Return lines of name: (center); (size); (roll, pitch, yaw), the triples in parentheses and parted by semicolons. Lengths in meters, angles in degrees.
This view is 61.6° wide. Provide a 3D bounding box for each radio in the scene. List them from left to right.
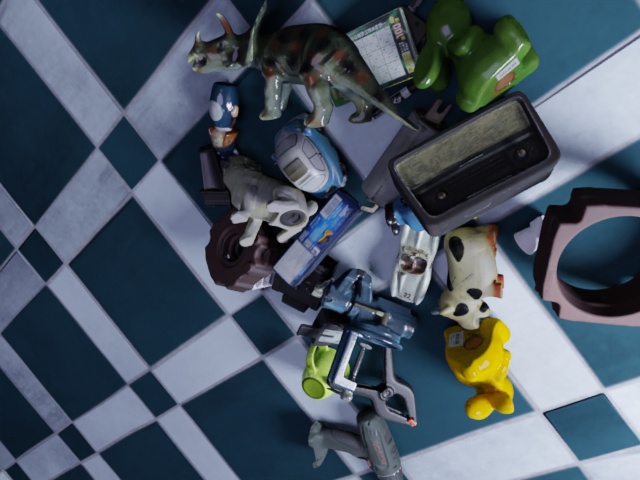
radio: (0.234, -0.110, 0.822); (0.230, 0.073, 0.131); (-29, 72, 8)

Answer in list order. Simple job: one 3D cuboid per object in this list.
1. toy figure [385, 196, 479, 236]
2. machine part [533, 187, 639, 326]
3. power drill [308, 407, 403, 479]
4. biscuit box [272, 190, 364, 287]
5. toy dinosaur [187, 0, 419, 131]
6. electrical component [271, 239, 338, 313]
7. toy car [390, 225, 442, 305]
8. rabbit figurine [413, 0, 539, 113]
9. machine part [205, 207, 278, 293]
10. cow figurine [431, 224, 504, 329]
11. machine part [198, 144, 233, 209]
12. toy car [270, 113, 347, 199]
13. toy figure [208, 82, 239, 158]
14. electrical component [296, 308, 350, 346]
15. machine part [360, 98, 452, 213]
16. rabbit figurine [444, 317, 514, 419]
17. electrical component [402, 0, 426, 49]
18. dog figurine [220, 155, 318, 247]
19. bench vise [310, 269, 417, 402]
toy figure: (0.198, -0.067, 0.902); (0.180, 0.082, 0.089); (-15, 81, 14)
machine part: (0.442, 0.025, 0.821); (0.201, 0.087, 0.201); (4, 118, 8)
power drill: (0.082, 0.493, 1.236); (0.207, 0.086, 0.231); (-2, 110, 31)
biscuit box: (-0.002, -0.003, 1.026); (0.059, 0.063, 0.202); (43, 103, 10)
toy dinosaur: (-0.019, -0.294, 0.896); (0.405, 0.131, 0.191); (11, 120, 24)
electrical component: (-0.035, 0.083, 1.122); (0.115, 0.058, 0.134); (25, 120, 17)
toy car: (0.178, 0.026, 0.993); (0.074, 0.056, 0.201); (18, 119, 18)
rabbit figurine: (0.219, -0.286, 0.814); (0.159, 0.121, 0.170); (-45, 67, 30)
machine part: (-0.167, 0.018, 1.109); (0.179, 0.056, 0.179); (-11, 73, 39)
cow figurine: (0.260, 0.071, 0.956); (0.127, 0.085, 0.194); (-2, 110, 26)
machine part: (-0.226, -0.133, 1.131); (0.084, 0.039, 0.138); (8, 117, 28)
toy car: (-0.030, -0.144, 0.992); (0.109, 0.103, 0.161); (-31, 94, 34)
toy figure: (-0.191, -0.231, 1.060); (0.064, 0.058, 0.154); (-132, 42, -52)
electrical component: (0.007, 0.183, 1.117); (0.119, 0.048, 0.074); (10, 125, -19)
machine part: (0.146, -0.136, 0.924); (0.079, 0.079, 0.243); (37, 123, 7)
rabbit figurine: (0.313, 0.251, 0.989); (0.122, 0.162, 0.173); (-20, 120, 19)
electrical component: (0.147, -0.341, 0.864); (0.063, 0.021, 0.094); (39, 123, 5)
dog figurine: (-0.102, -0.101, 1.033); (0.172, 0.191, 0.121); (-4, 143, -9)
bench vise: (0.067, 0.183, 1.033); (0.223, 0.240, 0.129); (25, 167, -18)
